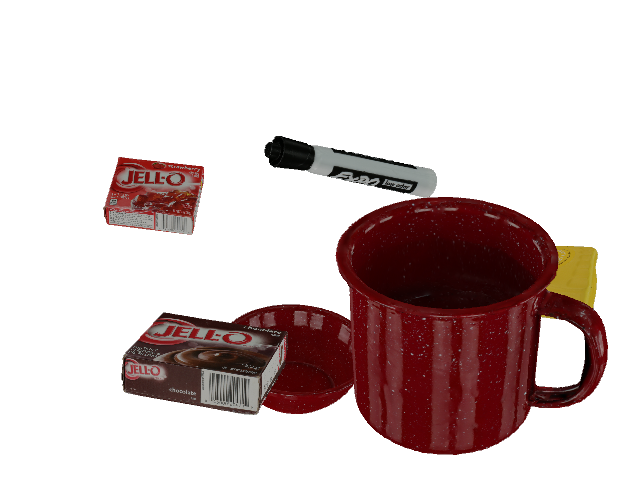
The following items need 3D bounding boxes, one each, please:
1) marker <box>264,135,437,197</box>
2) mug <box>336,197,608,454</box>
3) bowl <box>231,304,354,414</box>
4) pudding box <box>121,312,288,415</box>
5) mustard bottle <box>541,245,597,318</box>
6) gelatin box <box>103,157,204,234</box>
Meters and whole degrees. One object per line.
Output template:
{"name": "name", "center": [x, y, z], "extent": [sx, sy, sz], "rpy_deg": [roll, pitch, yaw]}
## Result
{"name": "marker", "center": [0.020, -0.045, 0.655], "extent": [0.120, 0.020, 0.020], "rpy_deg": [10, -5, -32]}
{"name": "mug", "center": [0.065, 0.040, 0.464], "extent": [0.117, 0.081, 0.093], "rpy_deg": [11, 34, 21]}
{"name": "bowl", "center": [-0.027, 0.134, 1.133], "extent": [0.162, 0.055, 0.162], "rpy_deg": [3, 30, -2]}
{"name": "pudding box", "center": [-0.091, 0.097, 0.857], "extent": [0.113, 0.039, 0.090], "rpy_deg": [10, 21, 9]}
{"name": "mustard bottle", "center": [0.161, 0.034, 1.008], "extent": [0.192, 0.058, 0.096], "rpy_deg": [4, 26, 18]}
{"name": "gelatin box", "center": [-0.166, -0.046, 1.067], "extent": [0.089, 0.073, 0.030], "rpy_deg": [7, -43, -1]}
